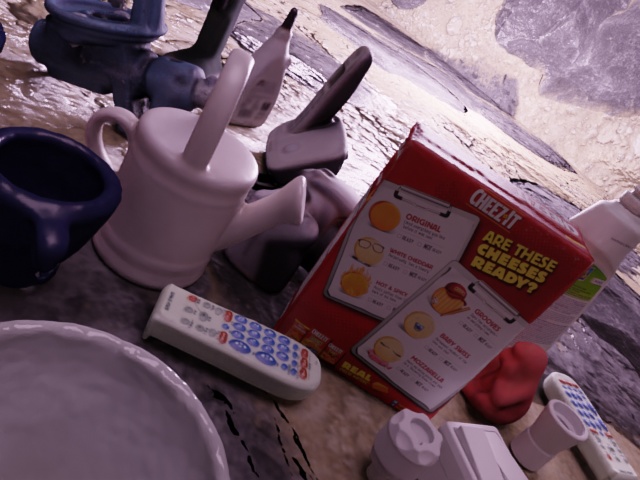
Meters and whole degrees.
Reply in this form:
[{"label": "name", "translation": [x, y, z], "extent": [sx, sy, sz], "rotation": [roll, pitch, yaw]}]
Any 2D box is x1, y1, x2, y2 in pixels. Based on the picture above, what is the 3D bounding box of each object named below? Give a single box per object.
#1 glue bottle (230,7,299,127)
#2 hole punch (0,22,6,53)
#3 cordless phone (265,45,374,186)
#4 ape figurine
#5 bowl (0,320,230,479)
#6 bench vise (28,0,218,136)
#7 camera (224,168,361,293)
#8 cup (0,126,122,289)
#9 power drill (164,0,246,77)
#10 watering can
[{"label": "glue bottle", "translation": [-0.072, -0.234, 0.774], "extent": [0.078, 0.173, 0.037], "rotation": [-4, 46, -50]}, {"label": "hole punch", "translation": [-0.340, -0.198, 0.513], "extent": [0.101, 0.091, 0.108], "rotation": [21, 31, -25]}, {"label": "cordless phone", "translation": [0.008, -0.158, 0.731], "extent": [0.094, 0.185, 0.147], "rotation": [23, 30, -21]}, {"label": "ape figurine", "translation": [0.188, 0.136, 0.571], "extent": [0.076, 0.092, 0.078], "rotation": [40, 28, 9]}, {"label": "bowl", "translation": [-0.130, 0.122, 0.263], "extent": [0.168, 0.074, 0.167], "rotation": [27, 29, -16]}, {"label": "bench vise", "translation": [-0.180, -0.230, 0.599], "extent": [0.208, 0.219, 0.121], "rotation": [27, 29, -15]}, {"label": "camera", "translation": [0.005, 0.002, 0.570], "extent": [0.136, 0.100, 0.143], "rotation": [43, 29, 14]}, {"label": "cup", "translation": [-0.187, -0.005, 0.375], "extent": [0.092, 0.095, 0.117], "rotation": [11, 36, -37]}, {"label": "power drill", "translation": [-0.140, -0.330, 0.813], "extent": [0.075, 0.208, 0.230], "rotation": [34, 28, -2]}, {"label": "watering can", "translation": [-0.093, -0.059, 0.457], "extent": [0.173, 0.194, 0.100], "rotation": [16, 33, -32]}]
